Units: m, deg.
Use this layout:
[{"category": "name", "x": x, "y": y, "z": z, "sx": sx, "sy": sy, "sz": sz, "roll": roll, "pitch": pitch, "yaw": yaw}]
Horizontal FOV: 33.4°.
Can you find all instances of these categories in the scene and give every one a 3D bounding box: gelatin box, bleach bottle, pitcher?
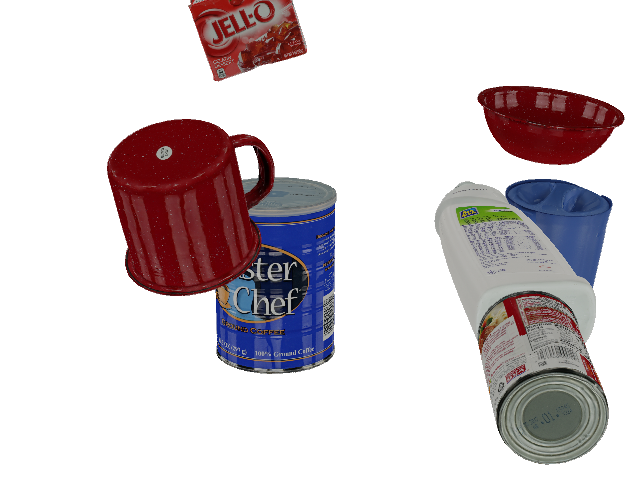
[{"category": "gelatin box", "x": -0.064, "y": -0.191, "z": 0.952, "sx": 0.089, "sy": 0.073, "sz": 0.030, "roll": -16, "pitch": 24, "yaw": 5}, {"category": "bleach bottle", "x": 0.164, "y": 0.008, "z": 0.966, "sx": 0.102, "sy": 0.068, "sz": 0.251, "roll": -1, "pitch": 26, "yaw": -3}, {"category": "pitcher", "x": 0.286, "y": 0.051, "z": 1.387, "sx": 0.149, "sy": 0.243, "sz": 0.145, "roll": 5, "pitch": 23, "yaw": 4}]

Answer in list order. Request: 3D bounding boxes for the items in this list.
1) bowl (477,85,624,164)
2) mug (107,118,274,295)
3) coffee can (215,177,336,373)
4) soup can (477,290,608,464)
[{"category": "bowl", "x": 0.251, "y": -0.125, "z": 1.189, "sx": 0.162, "sy": 0.055, "sz": 0.162, "roll": 5, "pitch": 24, "yaw": -2}, {"category": "mug", "x": -0.080, "y": -0.030, "z": 0.694, "sx": 0.117, "sy": 0.081, "sz": 0.093, "roll": -28, "pitch": 42, "yaw": -22}, {"category": "coffee can", "x": -0.038, "y": 0.027, "z": 0.893, "sx": 0.103, "sy": 0.140, "sz": 0.103, "roll": 0, "pitch": 17, "yaw": 0}, {"category": "soup can", "x": 0.138, "y": 0.084, "z": 0.673, "sx": 0.068, "sy": 0.068, "sz": 0.102, "roll": 0, "pitch": 24, "yaw": 2}]
